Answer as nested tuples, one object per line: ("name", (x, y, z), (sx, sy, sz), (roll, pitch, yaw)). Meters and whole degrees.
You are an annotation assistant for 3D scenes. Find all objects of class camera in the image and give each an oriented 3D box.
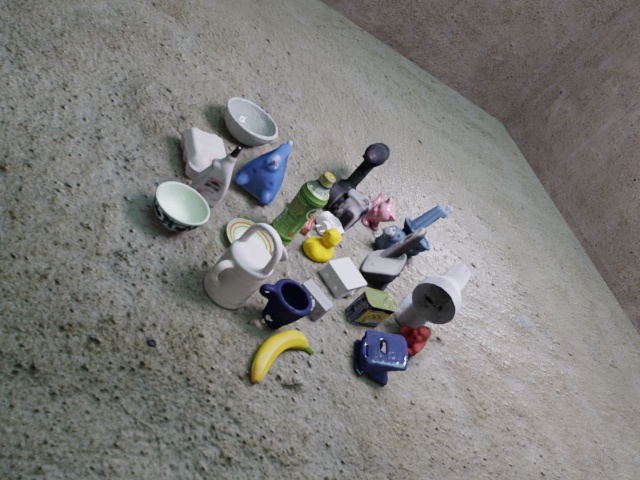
("camera", (0.074, -0.114, 1.658), (0.137, 0.100, 0.143), (46, 31, 3))

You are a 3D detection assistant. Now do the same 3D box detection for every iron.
("iron", (-0.121, -0.202, 1.502), (0.119, 0.141, 0.258), (38, 32, -9))

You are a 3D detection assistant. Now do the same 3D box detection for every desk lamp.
("desk lamp", (0.290, 0.153, 1.478), (0.118, 0.213, 0.204), (47, 31, 6))

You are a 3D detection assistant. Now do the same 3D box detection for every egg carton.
("egg carton", (-0.282, -0.205, 1.391), (0.108, 0.069, 0.150), (15, 41, -38))

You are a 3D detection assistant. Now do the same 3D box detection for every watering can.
("watering can", (-0.138, 0.041, 1.142), (0.101, 0.193, 0.173), (43, 31, 0))

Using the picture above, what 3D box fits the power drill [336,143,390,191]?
("power drill", (0.131, -0.213, 1.738), (0.075, 0.208, 0.230), (44, 31, 1))

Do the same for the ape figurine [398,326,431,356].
("ape figurine", (0.238, 0.244, 1.427), (0.076, 0.092, 0.077), (26, 35, -27))

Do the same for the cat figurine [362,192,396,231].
("cat figurine", (0.185, -0.093, 1.744), (0.067, 0.117, 0.127), (26, 35, -26))

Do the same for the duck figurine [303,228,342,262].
("duck figurine", (0.013, 0.005, 1.461), (0.105, 0.086, 0.077), (-7, 57, -52))

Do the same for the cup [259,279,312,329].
("cup", (-0.088, 0.136, 1.181), (0.118, 0.094, 0.091), (25, 36, -28))

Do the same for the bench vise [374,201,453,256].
("bench vise", (0.282, -0.023, 1.672), (0.121, 0.219, 0.208), (52, 32, 14))

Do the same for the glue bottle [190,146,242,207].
("glue bottle", (-0.226, -0.150, 1.290), (0.078, 0.173, 0.037), (25, 36, -28))

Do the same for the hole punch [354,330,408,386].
("hole punch", (0.138, 0.258, 1.296), (0.101, 0.091, 0.108), (31, 33, -19))

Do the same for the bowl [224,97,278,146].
("bowl", (-0.205, -0.318, 1.609), (0.168, 0.074, 0.167), (29, 34, -22))

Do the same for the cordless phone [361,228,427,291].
("cordless phone", (0.205, 0.040, 1.544), (0.094, 0.184, 0.148), (41, 31, -3))
